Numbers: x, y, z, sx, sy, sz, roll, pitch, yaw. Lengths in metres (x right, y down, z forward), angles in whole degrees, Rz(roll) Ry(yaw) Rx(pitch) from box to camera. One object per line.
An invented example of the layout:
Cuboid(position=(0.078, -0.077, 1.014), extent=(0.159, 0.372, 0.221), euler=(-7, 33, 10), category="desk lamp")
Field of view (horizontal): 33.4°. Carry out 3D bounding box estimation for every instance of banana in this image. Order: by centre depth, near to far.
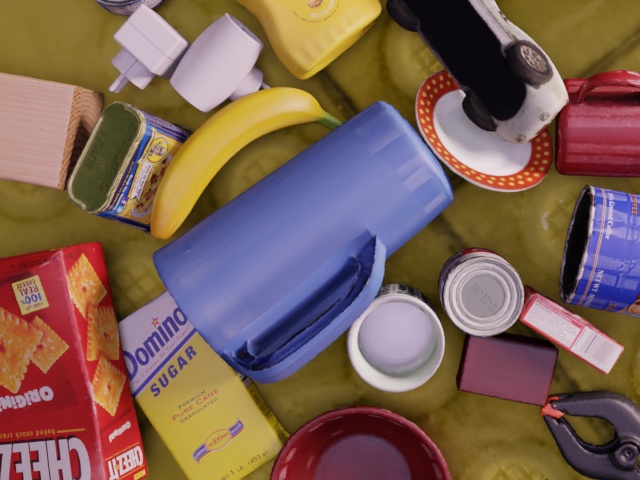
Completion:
Cuboid(position=(-0.073, -0.078, 0.914), extent=(0.197, 0.037, 0.069), euler=(-33, 92, -14), category="banana")

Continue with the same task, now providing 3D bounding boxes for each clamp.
Cuboid(position=(0.278, 0.176, 0.931), extent=(0.171, 0.039, 0.120), euler=(36, 95, 2), category="clamp")

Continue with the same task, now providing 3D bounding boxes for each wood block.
Cuboid(position=(-0.307, -0.105, 0.940), extent=(0.206, 0.090, 0.091), euler=(10, 94, 5), category="wood block")

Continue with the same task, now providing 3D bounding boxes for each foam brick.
Cuboid(position=(0.162, 0.109, 0.930), extent=(0.078, 0.053, 0.051), euler=(11, 94, 5), category="foam brick")

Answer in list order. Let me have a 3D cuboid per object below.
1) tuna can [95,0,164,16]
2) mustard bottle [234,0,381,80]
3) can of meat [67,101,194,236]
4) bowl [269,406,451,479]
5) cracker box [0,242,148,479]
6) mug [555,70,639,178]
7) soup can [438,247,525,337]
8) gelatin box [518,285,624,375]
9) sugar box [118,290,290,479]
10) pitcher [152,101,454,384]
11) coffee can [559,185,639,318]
Cuboid(position=(-0.170, -0.242, 0.938), extent=(0.086, 0.033, 0.086), euler=(-2, 82, 11), category="tuna can")
Cuboid(position=(-0.041, -0.239, 0.921), extent=(0.096, 0.058, 0.191), euler=(-40, 88, -10), category="mustard bottle")
Cuboid(position=(-0.160, -0.062, 0.923), extent=(0.058, 0.083, 0.102), euler=(29, 95, 32), category="can of meat")
Cuboid(position=(0.037, 0.222, 0.947), extent=(0.162, 0.055, 0.162), euler=(0, 94, 5), category="bowl")
Cuboid(position=(-0.255, 0.120, 0.937), extent=(0.164, 0.072, 0.214), euler=(-9, 92, 24), category="cracker box")
Cuboid(position=(0.238, -0.099, 0.883), extent=(0.081, 0.117, 0.093), euler=(2, 63, 9), category="mug")
Cuboid(position=(0.135, 0.043, 0.903), extent=(0.068, 0.102, 0.068), euler=(0, 93, 5), category="soup can")
Cuboid(position=(0.210, 0.074, 0.913), extent=(0.089, 0.073, 0.030), euler=(32, 95, 3), category="gelatin box")
Cuboid(position=(-0.113, 0.135, 0.960), extent=(0.093, 0.048, 0.176), euler=(-35, 91, 7), category="sugar box")
Cuboid(position=(-0.006, 0.001, 0.897), extent=(0.243, 0.145, 0.149), euler=(-37, 90, 3), category="pitcher")
Cuboid(position=(0.281, 0.017, 0.888), extent=(0.140, 0.102, 0.103), euler=(11, 95, 4), category="coffee can")
